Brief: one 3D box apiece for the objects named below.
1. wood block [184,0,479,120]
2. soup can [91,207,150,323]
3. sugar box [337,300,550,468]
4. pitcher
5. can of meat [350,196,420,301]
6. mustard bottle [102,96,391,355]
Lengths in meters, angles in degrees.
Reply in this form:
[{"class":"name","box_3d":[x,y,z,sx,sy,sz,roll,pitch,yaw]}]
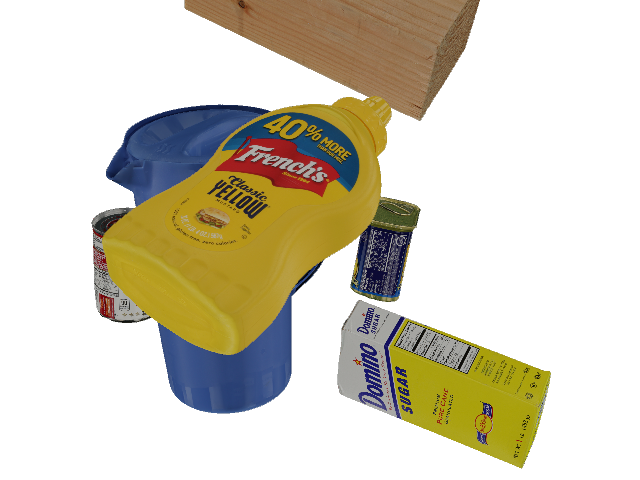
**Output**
[{"class":"wood block","box_3d":[0.008,-0.187,0.800,0.206,0.090,0.091,27,-29,10]},{"class":"soup can","box_3d":[-0.201,0.026,1.107,0.068,0.102,0.068,2,26,-1]},{"class":"sugar box","box_3d":[0.102,0.123,0.912,0.176,0.093,0.048,18,46,16]},{"class":"pitcher","box_3d":[-0.073,0.015,0.889,0.149,0.243,0.144,6,28,17]},{"class":"can of meat","box_3d":[0.066,0.008,1.116,0.057,0.084,0.102,12,17,5]},{"class":"mustard bottle","box_3d":[-0.022,-0.025,0.595,0.096,0.058,0.191,28,53,27]}]
